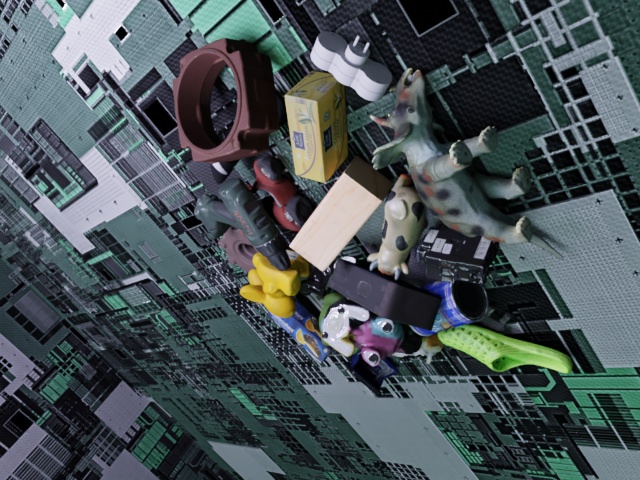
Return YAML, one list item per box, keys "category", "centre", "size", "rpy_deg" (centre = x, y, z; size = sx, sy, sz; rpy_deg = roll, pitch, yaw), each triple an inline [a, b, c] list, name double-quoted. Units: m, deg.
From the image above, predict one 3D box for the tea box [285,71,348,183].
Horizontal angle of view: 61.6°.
- category: "tea box"
  centre: [-0.002, -0.200, 0.959]
  size: [0.068, 0.098, 0.169]
  rpy_deg: [19, 141, 23]

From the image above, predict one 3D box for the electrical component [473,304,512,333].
- category: "electrical component"
  centre: [0.357, 0.169, 1.126]
  size: [0.063, 0.021, 0.094]
  rpy_deg: [30, 142, 8]

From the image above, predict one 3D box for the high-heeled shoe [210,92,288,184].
- category: "high-heeled shoe"
  centre: [-0.136, -0.188, 1.064]
  size: [0.145, 0.086, 0.248]
  rpy_deg: [40, 128, 25]

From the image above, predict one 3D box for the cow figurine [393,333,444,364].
- category: "cow figurine"
  centre: [0.221, 0.253, 1.280]
  size: [0.168, 0.068, 0.098]
  rpy_deg: [6, 139, 38]

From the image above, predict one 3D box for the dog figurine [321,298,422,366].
- category: "dog figurine"
  centre: [0.119, 0.193, 1.159]
  size: [0.192, 0.108, 0.219]
  rpy_deg: [20, -176, 22]

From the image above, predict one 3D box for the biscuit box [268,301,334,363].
- category: "biscuit box"
  centre: [-0.045, 0.231, 1.434]
  size: [0.203, 0.063, 0.059]
  rpy_deg: [39, 126, 12]

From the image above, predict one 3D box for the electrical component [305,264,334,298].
- category: "electrical component"
  centre: [0.004, 0.094, 1.276]
  size: [0.048, 0.075, 0.119]
  rpy_deg: [25, 170, 10]

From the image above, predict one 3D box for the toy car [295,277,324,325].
- category: "toy car"
  centre: [-0.019, 0.155, 1.374]
  size: [0.074, 0.056, 0.201]
  rpy_deg: [-10, 126, 51]

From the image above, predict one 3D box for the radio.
- category: "radio"
  centre: [0.124, 0.105, 1.093]
  size: [0.131, 0.073, 0.230]
  rpy_deg: [18, -179, -31]

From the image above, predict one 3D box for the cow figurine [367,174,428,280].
- category: "cow figurine"
  centre: [0.152, -0.012, 1.012]
  size: [0.086, 0.127, 0.194]
  rpy_deg: [23, 138, 21]

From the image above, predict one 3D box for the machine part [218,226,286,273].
- category: "machine part"
  centre: [-0.170, 0.020, 1.350]
  size: [0.180, 0.056, 0.179]
  rpy_deg: [20, 139, 18]

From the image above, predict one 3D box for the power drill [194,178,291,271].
- category: "power drill"
  centre: [-0.179, -0.030, 1.193]
  size: [0.208, 0.086, 0.231]
  rpy_deg: [14, 139, 49]

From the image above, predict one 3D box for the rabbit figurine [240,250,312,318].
- category: "rabbit figurine"
  centre: [-0.104, 0.115, 1.271]
  size: [0.162, 0.122, 0.173]
  rpy_deg: [4, 127, 10]

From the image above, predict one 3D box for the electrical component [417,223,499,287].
- category: "electrical component"
  centre: [0.249, 0.022, 0.981]
  size: [0.134, 0.115, 0.058]
  rpy_deg: [12, 132, 28]

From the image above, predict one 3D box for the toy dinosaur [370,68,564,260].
- category: "toy dinosaur"
  centre: [0.229, -0.084, 0.894]
  size: [0.404, 0.131, 0.192]
  rpy_deg: [49, 153, -23]

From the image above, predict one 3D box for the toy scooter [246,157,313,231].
- category: "toy scooter"
  centre: [-0.102, -0.091, 1.168]
  size: [0.135, 0.075, 0.183]
  rpy_deg: [-13, 117, 45]

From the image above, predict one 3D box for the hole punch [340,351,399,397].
- category: "hole punch"
  centre: [0.136, 0.343, 1.441]
  size: [0.142, 0.092, 0.116]
  rpy_deg: [39, 172, -7]

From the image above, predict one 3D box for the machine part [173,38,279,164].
- category: "machine part"
  centre: [-0.177, -0.248, 0.979]
  size: [0.202, 0.087, 0.200]
  rpy_deg: [-5, 94, 42]

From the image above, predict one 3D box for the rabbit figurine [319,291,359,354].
- category: "rabbit figurine"
  centre: [0.083, 0.184, 1.271]
  size: [0.170, 0.159, 0.121]
  rpy_deg: [-22, 106, 31]
